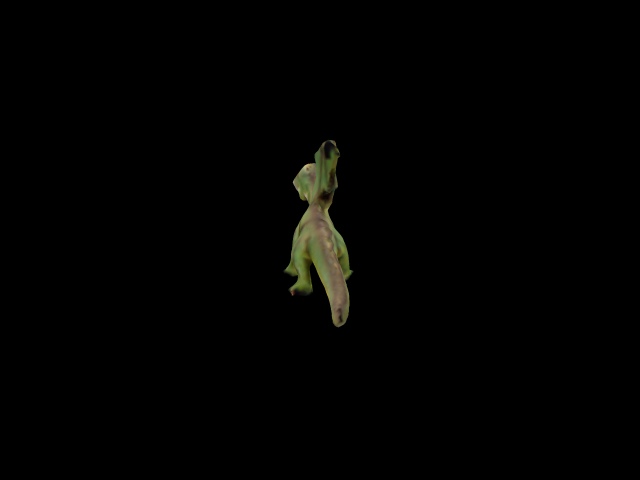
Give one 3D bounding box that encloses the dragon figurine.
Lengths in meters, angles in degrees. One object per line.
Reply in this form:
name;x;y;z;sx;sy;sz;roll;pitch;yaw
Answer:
dragon figurine;0.003;-0.043;0.850;0.122;0.240;0.414;-2;14;-11
